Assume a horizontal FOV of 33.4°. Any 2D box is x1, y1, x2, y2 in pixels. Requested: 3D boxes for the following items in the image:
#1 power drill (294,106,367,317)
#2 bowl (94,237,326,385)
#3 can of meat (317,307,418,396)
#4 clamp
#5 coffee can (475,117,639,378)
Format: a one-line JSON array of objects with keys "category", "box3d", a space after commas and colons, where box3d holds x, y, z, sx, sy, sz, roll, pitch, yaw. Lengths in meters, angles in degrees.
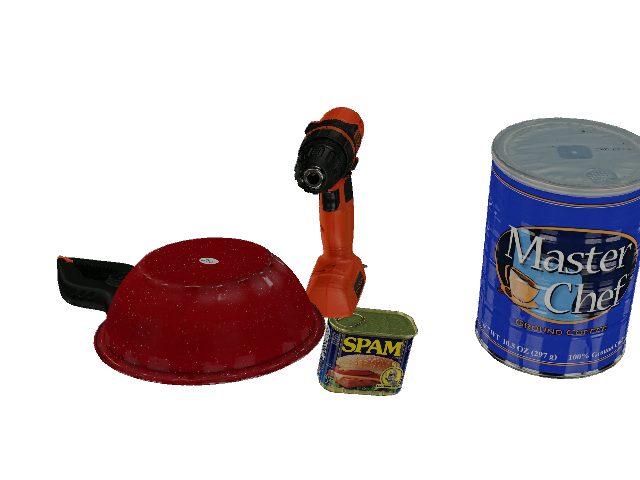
[{"category": "power drill", "box3d": [0.011, -0.024, 1.037, 0.057, 0.188, 0.184, 5, 22, 11]}, {"category": "bowl", "box3d": [-0.077, 0.039, 0.738, 0.162, 0.055, 0.162, -2, 21, 0]}, {"category": "can of meat", "box3d": [0.051, 0.127, 1.212, 0.102, 0.084, 0.057, 6, 24, -12]}, {"category": "clamp", "box3d": [-0.209, 0.058, 1.105, 0.210, 0.036, 0.164, 15, 20, 29]}, {"category": "coffee can", "box3d": [0.158, 0.004, 0.698, 0.103, 0.140, 0.103, 0, 30, 0]}]
